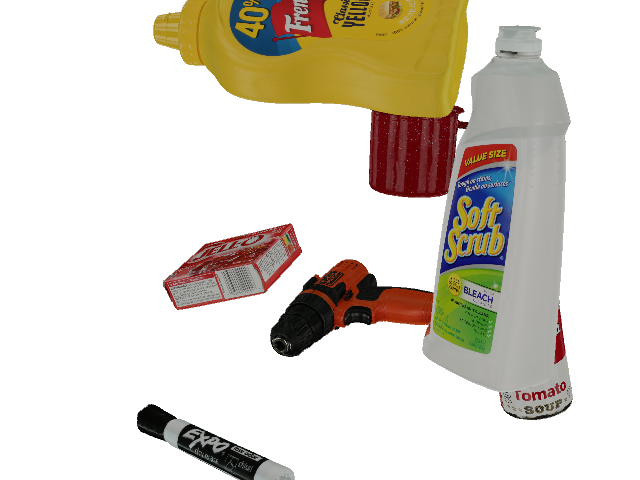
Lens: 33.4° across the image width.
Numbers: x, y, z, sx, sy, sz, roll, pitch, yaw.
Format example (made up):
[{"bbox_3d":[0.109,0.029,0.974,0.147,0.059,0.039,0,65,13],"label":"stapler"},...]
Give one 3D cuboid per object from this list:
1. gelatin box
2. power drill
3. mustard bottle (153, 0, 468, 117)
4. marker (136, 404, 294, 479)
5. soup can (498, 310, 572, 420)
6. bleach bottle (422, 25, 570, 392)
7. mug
[{"bbox_3d":[-0.069,0.020,0.846,0.089,0.030,0.073,-12,19,29],"label":"gelatin box"},{"bbox_3d":[0.060,0.081,1.115,0.188,0.057,0.184,11,29,24],"label":"power drill"},{"bbox_3d":[-0.009,-0.122,0.651,0.192,0.096,0.058,6,-41,12],"label":"mustard bottle"},{"bbox_3d":[-0.066,0.124,0.637,0.121,0.020,0.020,16,10,38],"label":"marker"},{"bbox_3d":[0.192,0.105,0.985,0.068,0.102,0.068,-11,17,3],"label":"soup can"},{"bbox_3d":[0.127,-0.025,0.760,0.067,0.251,0.103,-9,19,-32],"label":"bleach bottle"},{"bbox_3d":[0.100,-0.087,1.023,0.117,0.081,0.093,3,15,5],"label":"mug"}]
